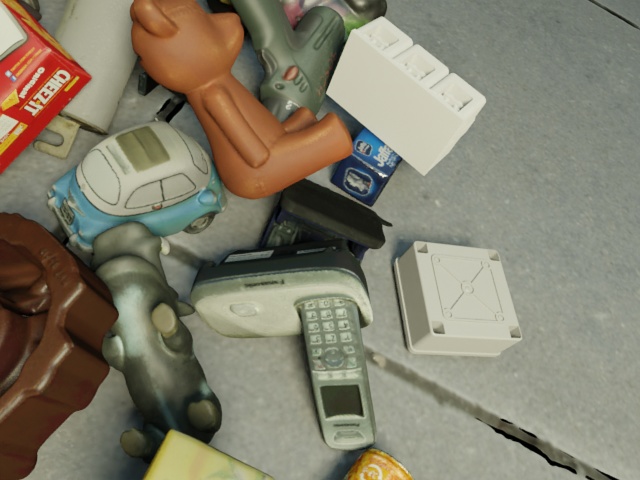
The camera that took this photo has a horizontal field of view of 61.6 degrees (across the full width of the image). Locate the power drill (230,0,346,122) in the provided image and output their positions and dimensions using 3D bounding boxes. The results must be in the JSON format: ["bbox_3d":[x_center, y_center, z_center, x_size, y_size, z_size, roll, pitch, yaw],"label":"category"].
[{"bbox_3d":[-0.064,-0.208,0.583,0.207,0.086,0.232,46,60,-31],"label":"power drill"}]

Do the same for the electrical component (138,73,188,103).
[{"bbox_3d":[-0.149,-0.195,0.606,0.048,0.074,0.119,32,49,0],"label":"electrical component"}]

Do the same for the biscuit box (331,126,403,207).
[{"bbox_3d":[0.088,-0.132,0.668,0.059,0.062,0.203,33,53,2],"label":"biscuit box"}]

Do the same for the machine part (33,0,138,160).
[{"bbox_3d":[-0.217,-0.195,0.531,0.079,0.079,0.243,20,85,-9],"label":"machine part"}]

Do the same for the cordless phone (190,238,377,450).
[{"bbox_3d":[-0.023,0.097,0.466,0.147,0.089,0.184,-7,101,11],"label":"cordless phone"}]

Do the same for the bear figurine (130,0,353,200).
[{"bbox_3d":[-0.076,-0.140,0.482,0.132,0.120,0.195,-31,112,-11],"label":"bear figurine"}]

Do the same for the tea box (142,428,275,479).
[{"bbox_3d":[-0.093,0.189,0.326,0.068,0.169,0.098,28,52,-5],"label":"tea box"}]

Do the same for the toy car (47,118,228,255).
[{"bbox_3d":[-0.163,-0.059,0.497,0.161,0.103,0.109,-23,69,-34],"label":"toy car"}]

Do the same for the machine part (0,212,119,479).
[{"bbox_3d":[-0.221,0.069,0.350,0.179,0.056,0.179,-7,59,11],"label":"machine part"}]

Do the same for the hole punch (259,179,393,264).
[{"bbox_3d":[-0.001,-0.002,0.547,0.142,0.092,0.116,21,21,-4],"label":"hole punch"}]

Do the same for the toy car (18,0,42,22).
[{"bbox_3d":[-0.395,-0.254,0.558,0.202,0.053,0.089,21,43,-4],"label":"toy car"}]

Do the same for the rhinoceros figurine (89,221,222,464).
[{"bbox_3d":[-0.129,0.075,0.424,0.073,0.112,0.190,-24,82,2],"label":"rhinoceros figurine"}]

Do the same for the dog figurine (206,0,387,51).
[{"bbox_3d":[-0.040,-0.304,0.704,0.219,0.108,0.191,-38,81,-31],"label":"dog figurine"}]
